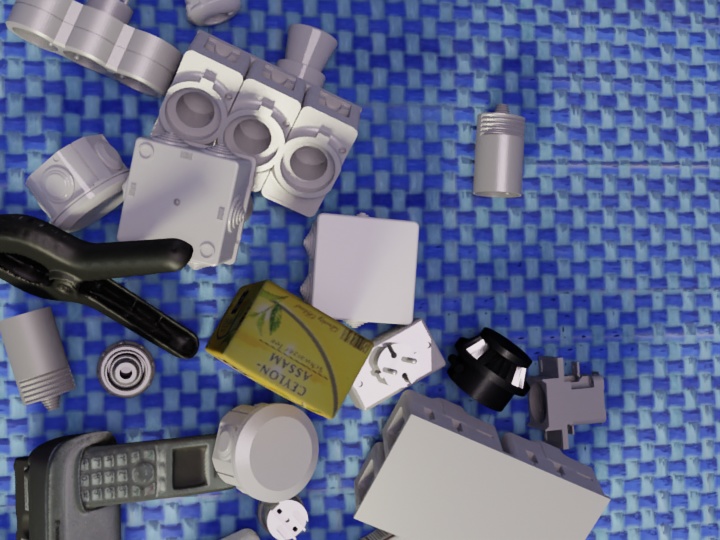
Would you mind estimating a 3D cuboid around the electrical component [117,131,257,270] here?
[{"bbox_3d":[-0.136,-0.054,0.838,0.100,0.048,0.099,14,99,7],"label":"electrical component"}]

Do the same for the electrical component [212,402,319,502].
[{"bbox_3d":[-0.079,0.149,0.891,0.080,0.051,0.080,1,89,-37],"label":"electrical component"}]

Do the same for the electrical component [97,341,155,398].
[{"bbox_3d":[-0.191,0.082,0.875,0.048,0.062,0.048,0,88,-12],"label":"electrical component"}]

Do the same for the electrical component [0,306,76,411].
[{"bbox_3d":[-0.260,0.074,0.870,0.043,0.043,0.081,-17,92,-12],"label":"electrical component"}]

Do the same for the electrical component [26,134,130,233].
[{"bbox_3d":[-0.223,-0.069,0.865,0.080,0.080,0.051,-36,91,-11],"label":"electrical component"}]

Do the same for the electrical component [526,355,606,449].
[{"bbox_3d":[0.186,0.117,0.966,0.064,0.042,0.081,-3,89,-14],"label":"electrical component"}]

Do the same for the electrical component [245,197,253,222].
[{"bbox_3d":[-0.112,-0.052,0.895,0.044,0.065,0.044,1,97,8],"label":"electrical component"}]

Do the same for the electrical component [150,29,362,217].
[{"bbox_3d":[-0.086,-0.118,0.885,0.150,0.061,0.089,24,118,-10],"label":"electrical component"}]

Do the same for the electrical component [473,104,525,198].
[{"bbox_3d":[0.125,-0.107,0.960,0.043,0.043,0.081,4,87,-12],"label":"electrical component"}]

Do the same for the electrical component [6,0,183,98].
[{"bbox_3d":[-0.211,-0.204,0.886,0.138,0.052,0.073,23,83,-11],"label":"electrical component"}]

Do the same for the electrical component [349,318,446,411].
[{"bbox_3d":[0.029,0.080,0.916,0.083,0.076,0.047,-29,94,-12],"label":"electrical component"}]

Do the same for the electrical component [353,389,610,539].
[{"bbox_3d":[0.100,0.187,0.917,0.186,0.060,0.105,24,107,-10],"label":"electrical component"}]

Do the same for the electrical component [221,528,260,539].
[{"bbox_3d":[-0.092,0.268,0.894,0.059,0.054,0.095,-22,93,-12],"label":"electrical component"}]

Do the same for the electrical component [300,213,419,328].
[{"bbox_3d":[0.000,0.000,0.926,0.100,0.048,0.099,5,87,-12],"label":"electrical component"}]

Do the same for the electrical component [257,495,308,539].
[{"bbox_3d":[-0.064,0.207,0.907,0.040,0.046,0.040,0,88,-13],"label":"electrical component"}]

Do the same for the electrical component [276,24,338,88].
[{"bbox_3d":[-0.048,-0.177,0.924,0.045,0.045,0.055,20,84,-11],"label":"electrical component"}]

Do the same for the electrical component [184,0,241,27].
[{"bbox_3d":[-0.130,-0.241,0.909,0.048,0.048,0.062,-17,85,-12],"label":"electrical component"}]
